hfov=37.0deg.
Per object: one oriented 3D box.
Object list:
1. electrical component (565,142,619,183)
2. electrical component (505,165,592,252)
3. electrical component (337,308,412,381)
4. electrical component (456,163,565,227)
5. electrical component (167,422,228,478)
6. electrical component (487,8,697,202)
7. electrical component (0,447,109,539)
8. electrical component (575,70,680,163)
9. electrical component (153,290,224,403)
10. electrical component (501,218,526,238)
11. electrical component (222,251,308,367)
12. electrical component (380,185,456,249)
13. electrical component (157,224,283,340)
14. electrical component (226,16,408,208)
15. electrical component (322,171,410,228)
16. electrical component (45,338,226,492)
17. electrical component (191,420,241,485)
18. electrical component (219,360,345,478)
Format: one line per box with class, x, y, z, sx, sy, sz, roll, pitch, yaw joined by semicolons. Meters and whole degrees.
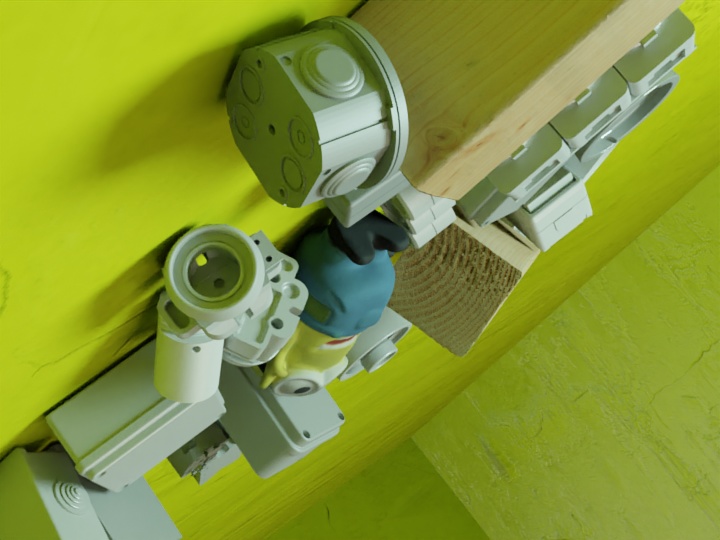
electrical component;0.223;-0.126;1.022;0.099;0.064;0.099;-39;-179;1
electrical component;0.159;-0.077;0.999;0.062;0.096;0.061;-37;140;-4
electrical component;0.007;0.075;1.153;0.108;0.060;0.108;-37;168;-9
electrical component;0.128;-0.095;0.889;0.078;0.057;0.113;-25;162;-48
electrical component;-0.150;0.139;0.923;0.042;0.063;0.081;-30;165;-41
electrical component;0.123;-0.126;0.675;0.150;0.089;0.062;-41;168;12
electrical component;-0.234;0.185;0.762;0.100;0.099;0.048;-42;155;18
electrical component;0.212;-0.150;0.924;0.108;0.060;0.108;-37;168;-9
electrical component;-0.109;0.042;0.696;0.043;0.043;0.081;-27;140;-43
electrical component;0.151;-0.058;1.098;0.050;0.055;0.089;-29;165;-38
electrical component;-0.074;0.032;0.747;0.057;0.058;0.078;-52;-165;51
electrical component;0.052;-0.067;0.780;0.074;0.052;0.138;-38;168;-3
electrical component;-0.084;0.005;0.633;0.078;0.058;0.057;-36;171;-9
electrical component;-0.020;-0.071;0.488;0.051;0.080;0.080;-25;163;-32
electrical component;0.010;-0.065;0.670;0.083;0.047;0.075;-35;168;-14
electrical component;-0.158;0.104;0.780;0.109;0.056;0.108;-36;168;-12
electrical component;-0.148;0.161;1.027;0.050;0.055;0.089;-34;167;-20
electrical component;-0.075;0.106;0.902;0.057;0.113;0.078;-41;168;26
